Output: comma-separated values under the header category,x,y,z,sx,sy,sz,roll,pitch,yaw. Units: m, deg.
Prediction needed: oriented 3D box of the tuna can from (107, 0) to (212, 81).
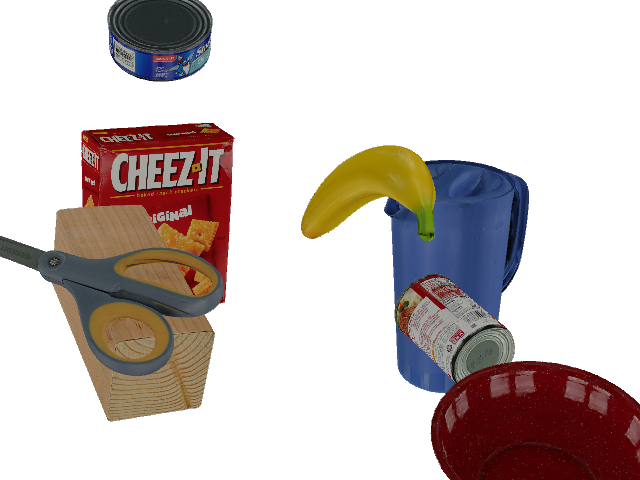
category,x,y,z,sx,sy,sz,roll,pitch,yaw
tuna can,-0.133,-0.170,0.886,0.086,0.086,0.034,0,-42,-9

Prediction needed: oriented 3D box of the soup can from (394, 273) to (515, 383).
category,x,y,z,sx,sy,sz,roll,pitch,yaw
soup can,0.123,0.083,0.979,0.068,0.068,0.102,0,25,-30

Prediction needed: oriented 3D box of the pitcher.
category,x,y,z,sx,sy,sz,roll,pitch,yaw
pitcher,0.150,0.038,1.179,0.149,0.243,0.145,4,24,10

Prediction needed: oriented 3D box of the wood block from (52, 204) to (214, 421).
category,x,y,z,sx,sy,sz,roll,pitch,yaw
wood block,-0.180,0.060,0.992,0.090,0.091,0.206,-5,36,-28

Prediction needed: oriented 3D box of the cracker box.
category,x,y,z,sx,sy,sz,roll,pitch,yaw
cracker box,-0.188,-0.021,1.234,0.163,0.214,0.072,-8,24,-30

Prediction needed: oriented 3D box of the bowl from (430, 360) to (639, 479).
category,x,y,z,sx,sy,sz,roll,pitch,yaw
bowl,0.159,0.159,0.767,0.162,0.055,0.162,-1,35,1

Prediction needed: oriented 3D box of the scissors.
category,x,y,z,sx,sy,sz,roll,pitch,yaw
scissors,-0.160,0.032,0.649,0.202,0.096,0.016,5,-38,9

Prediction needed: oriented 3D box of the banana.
category,x,y,z,sx,sy,sz,roll,pitch,yaw
banana,0.034,-0.036,0.798,0.037,0.069,0.198,26,-10,-21
